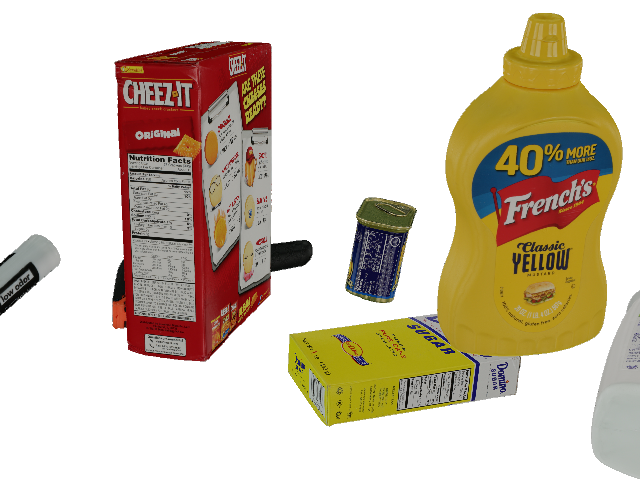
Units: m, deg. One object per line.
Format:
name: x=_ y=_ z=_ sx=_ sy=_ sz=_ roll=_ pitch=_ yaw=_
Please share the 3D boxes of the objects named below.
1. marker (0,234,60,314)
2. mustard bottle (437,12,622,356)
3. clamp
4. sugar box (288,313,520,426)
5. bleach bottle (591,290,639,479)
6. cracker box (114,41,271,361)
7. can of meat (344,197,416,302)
marker: x=-0.162 y=0.039 z=0.473 sx=0.020 sy=0.020 sz=0.121 roll=0 pitch=35 yaw=39
mustard bottle: x=0.117 y=-0.030 z=0.593 sx=0.096 sy=0.192 sz=0.058 roll=-4 pitch=26 yaw=-7
clamp: x=-0.131 y=0.019 z=1.008 sx=0.165 sy=0.036 sz=0.209 roll=25 pitch=37 yaw=29
sugar box: x=0.070 y=0.104 z=0.906 sx=0.176 sy=0.048 sz=0.093 roll=-9 pitch=27 yaw=-19
bleach bottle: x=0.256 y=0.083 z=0.744 sx=0.103 sy=0.068 sz=0.250 roll=11 pitch=21 yaw=20
cracker box: x=-0.091 y=-0.037 z=0.809 sx=0.072 sy=0.214 sz=0.164 roll=4 pitch=15 yaw=14
can of meat: x=0.061 y=0.009 z=1.111 sx=0.057 sy=0.084 sz=0.102 roll=12 pitch=17 yaw=6
